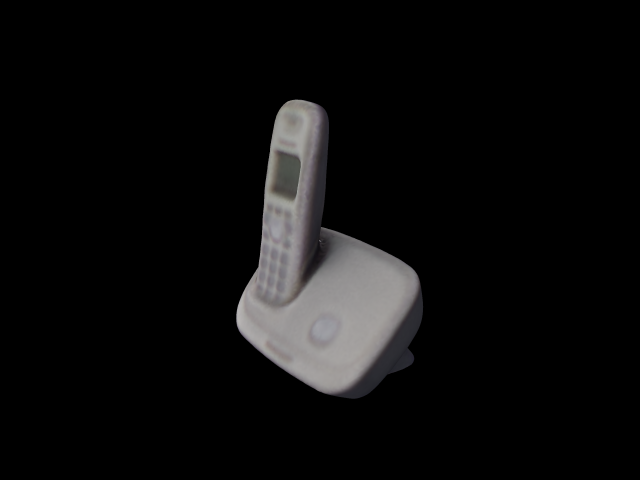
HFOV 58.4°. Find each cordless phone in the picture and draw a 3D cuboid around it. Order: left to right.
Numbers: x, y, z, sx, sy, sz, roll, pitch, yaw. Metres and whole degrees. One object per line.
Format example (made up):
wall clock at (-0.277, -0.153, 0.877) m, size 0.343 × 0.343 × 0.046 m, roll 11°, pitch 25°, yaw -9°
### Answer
cordless phone at (0.004, 0.001, 0.400) m, size 0.094 × 0.185 × 0.147 m, roll -17°, pitch 27°, yaw -38°
